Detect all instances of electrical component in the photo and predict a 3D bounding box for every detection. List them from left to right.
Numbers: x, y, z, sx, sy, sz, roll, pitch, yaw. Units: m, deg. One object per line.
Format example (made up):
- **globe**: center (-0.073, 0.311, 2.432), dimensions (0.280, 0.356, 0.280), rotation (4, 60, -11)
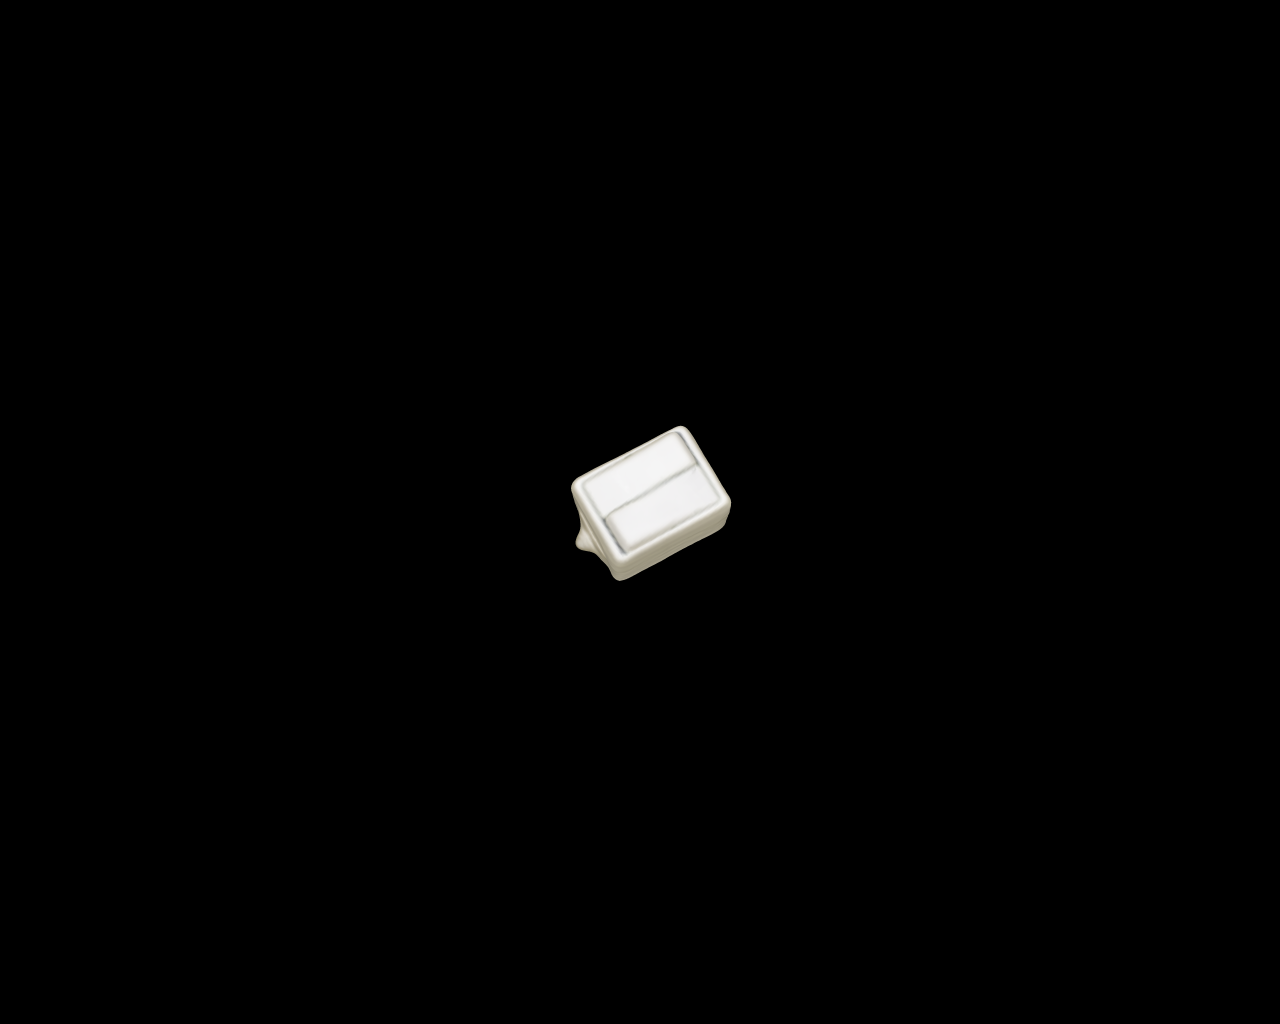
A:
- **electrical component**: center (0.001, -0.003, 0.650), dimensions (0.096, 0.062, 0.061), rotation (-27, -14, -7)
